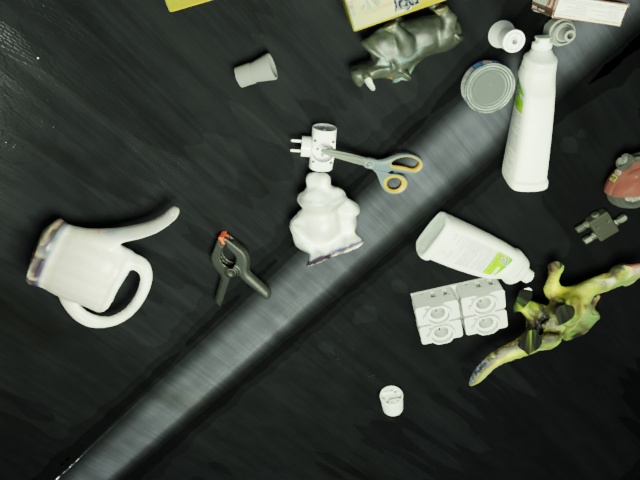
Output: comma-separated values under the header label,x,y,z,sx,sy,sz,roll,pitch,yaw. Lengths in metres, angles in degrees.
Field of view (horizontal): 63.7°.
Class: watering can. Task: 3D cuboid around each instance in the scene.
label,x,y,z,sx,sy,sz,roll,pitch,yaw
watering can,-0.420,0.030,0.982,0.223,0.342,0.106,27,26,-16

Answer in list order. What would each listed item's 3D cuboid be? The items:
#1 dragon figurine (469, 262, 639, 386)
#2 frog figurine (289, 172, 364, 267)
label,x,y,z,sx,sy,sz,roll,pitch,yaw
dragon figurine,0.510,0.182,1.094,0.241,0.404,0.125,19,30,-35
frog figurine,0.003,-0.049,0.966,0.136,0.159,0.124,-18,7,22
